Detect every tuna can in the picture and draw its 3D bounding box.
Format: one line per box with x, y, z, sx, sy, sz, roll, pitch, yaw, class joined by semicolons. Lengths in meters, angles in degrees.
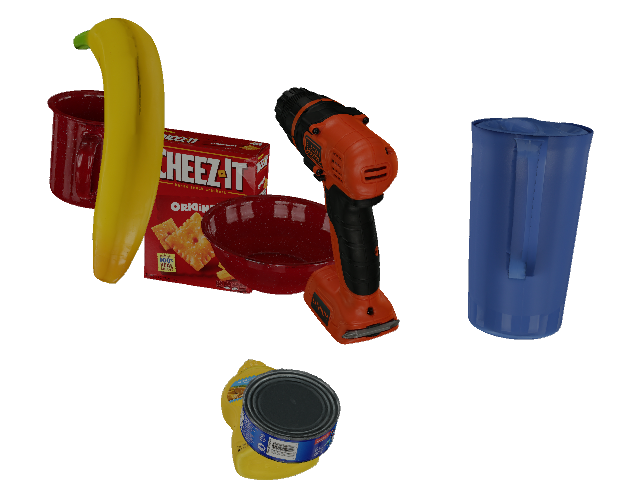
-0.027;0.153;0.932;0.086;0.034;0.086;7;35;-5;tuna can

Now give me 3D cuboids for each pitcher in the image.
0.227;-0.014;1.200;0.149;0.243;0.145;-7;17;-33;pitcher

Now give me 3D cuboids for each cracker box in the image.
-0.164;-0.040;1.522;0.164;0.214;0.072;9;23;10;cracker box

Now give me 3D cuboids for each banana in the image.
-0.119;-0.071;0.650;0.037;0.198;0.070;11;-39;-29;banana

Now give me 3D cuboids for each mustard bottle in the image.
-0.067;0.199;1.254;0.096;0.058;0.192;-8;29;-10;mustard bottle

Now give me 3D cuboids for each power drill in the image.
0.011;-0.023;0.882;0.057;0.188;0.185;-14;27;-15;power drill

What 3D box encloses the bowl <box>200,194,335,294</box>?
-0.044;0.010;1.098;0.162;0.055;0.162;6;27;-3;bowl

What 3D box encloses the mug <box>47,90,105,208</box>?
-0.192;-0.074;0.919;0.093;0.081;0.117;7;23;-6;mug
